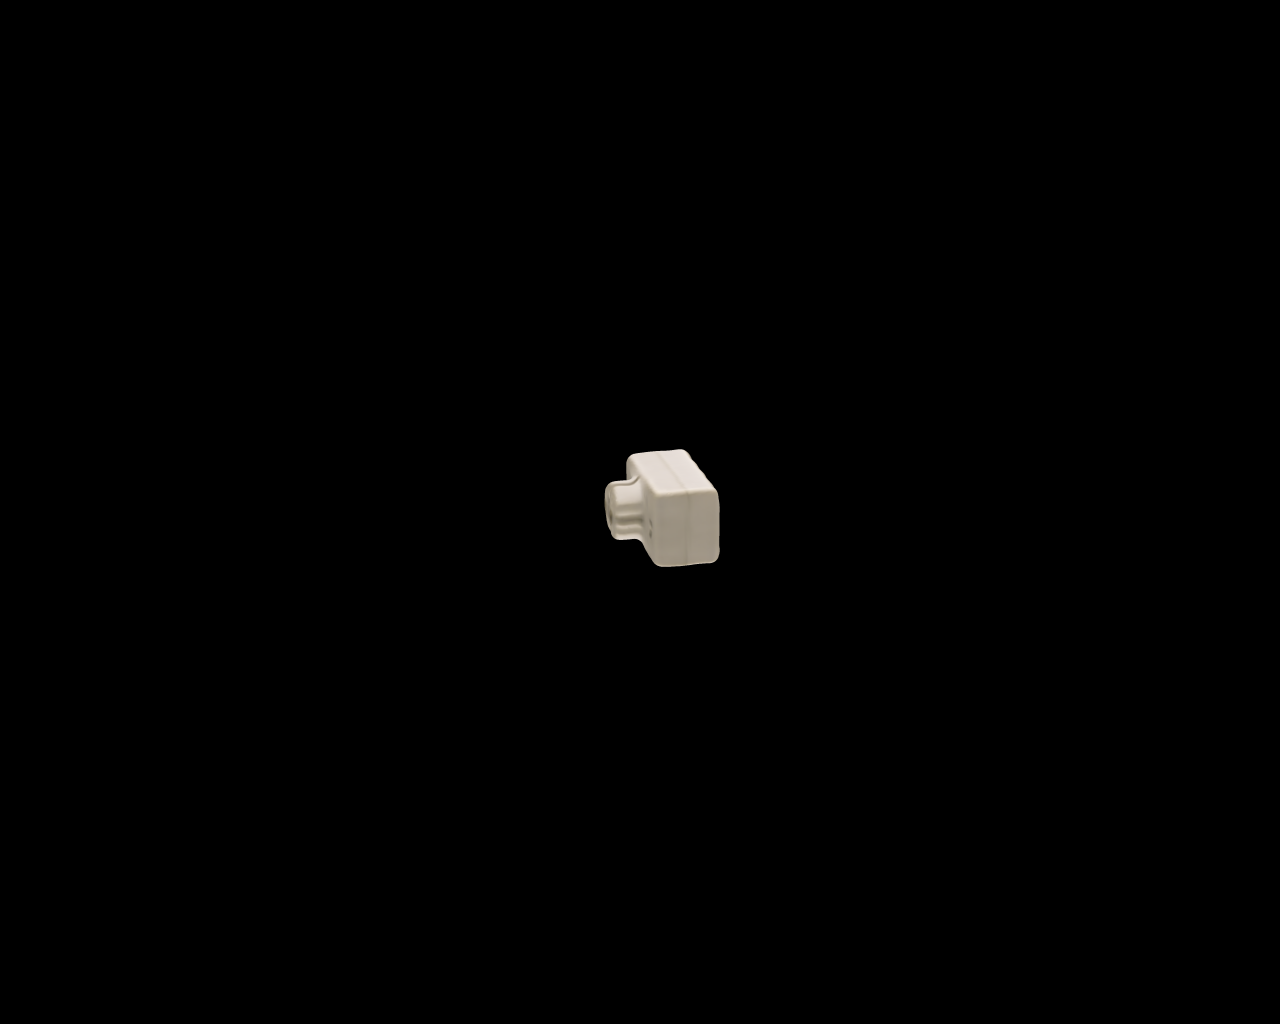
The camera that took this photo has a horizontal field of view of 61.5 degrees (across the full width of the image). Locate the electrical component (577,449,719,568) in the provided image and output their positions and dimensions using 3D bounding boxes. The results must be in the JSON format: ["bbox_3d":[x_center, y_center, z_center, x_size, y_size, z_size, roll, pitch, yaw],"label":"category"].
[{"bbox_3d":[0.001,-0.003,0.650,0.076,0.047,0.083,-4,21,-11],"label":"electrical component"}]
